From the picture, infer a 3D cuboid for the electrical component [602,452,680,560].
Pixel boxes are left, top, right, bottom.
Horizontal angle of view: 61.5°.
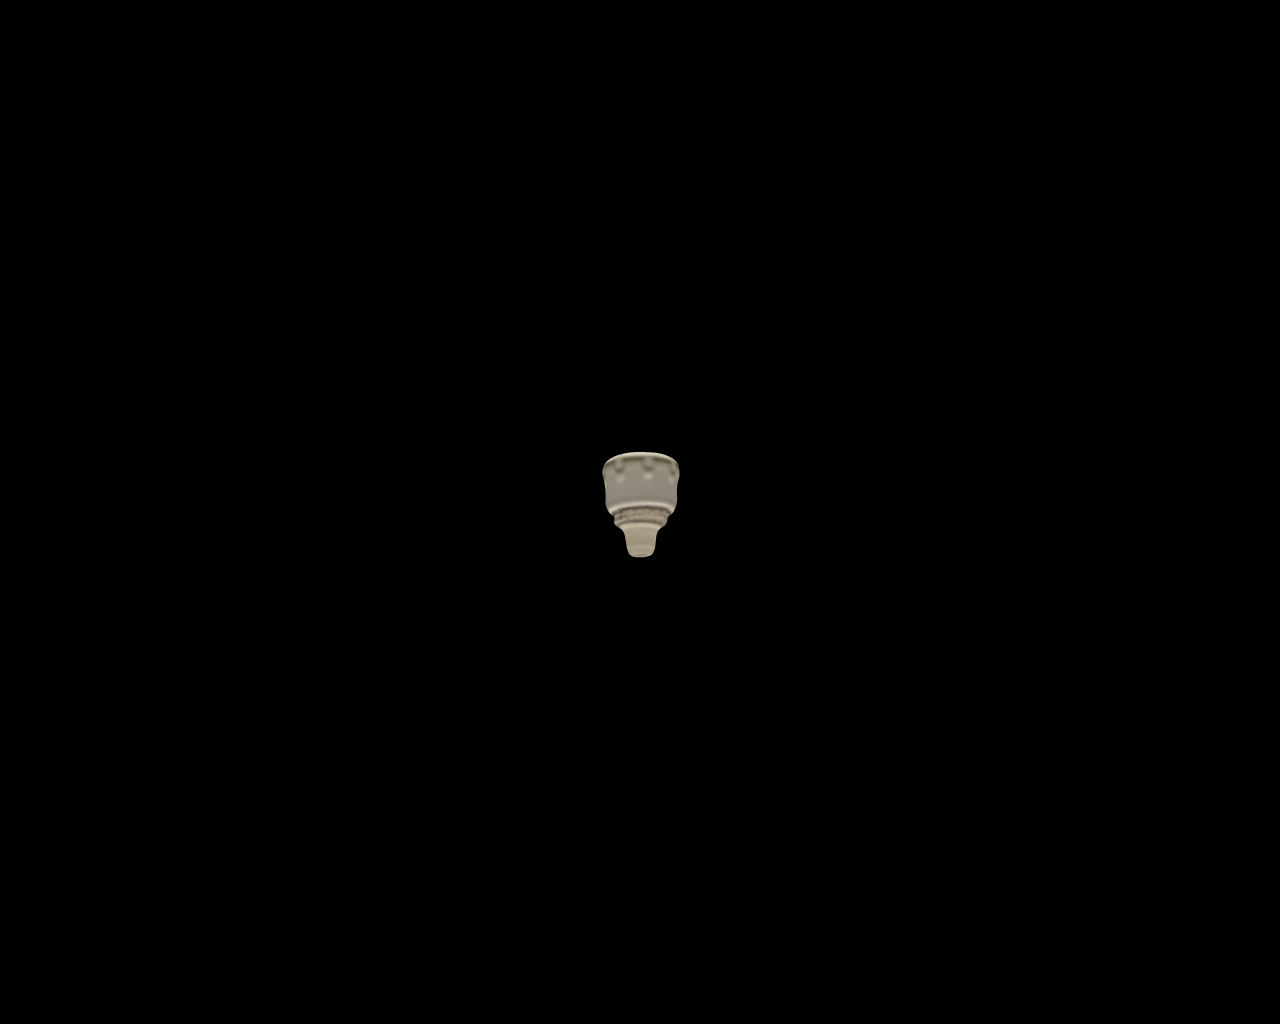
[{"bbox_3d":[0.001,-0.003,0.650,0.048,0.062,0.048,0,-15,0],"label":"electrical component"}]
